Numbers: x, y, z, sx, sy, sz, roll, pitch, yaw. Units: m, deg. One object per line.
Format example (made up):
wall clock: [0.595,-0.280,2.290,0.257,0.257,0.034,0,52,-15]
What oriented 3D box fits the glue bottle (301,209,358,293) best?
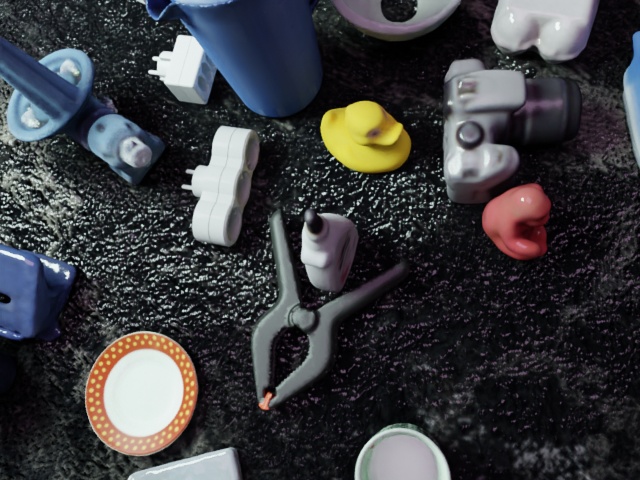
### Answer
glue bottle: [0.005,0.002,0.557,0.037,0.173,0.078,12,79,13]

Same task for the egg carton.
egg carton: [0.255,-0.271,0.636,0.107,0.069,0.150,14,79,13]

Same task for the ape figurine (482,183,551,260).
ape figurine: [0.204,-0.025,0.572,0.076,0.092,0.078,27,82,15]

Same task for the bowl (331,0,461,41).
bowl: [0.092,-0.297,0.667,0.167,0.075,0.167,-2,76,9]

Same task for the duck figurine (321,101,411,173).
duck figurine: [0.047,-0.123,0.626,0.104,0.086,0.077,23,81,14]

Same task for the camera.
camera: [0.196,-0.120,0.593,0.136,0.101,0.143,-1,76,10]

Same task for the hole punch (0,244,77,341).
hole punch: [-0.348,0.058,0.645,0.108,0.091,0.101,14,79,13]

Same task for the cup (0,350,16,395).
cup: [-0.387,0.133,0.631,0.091,0.095,0.118,-12,75,7]

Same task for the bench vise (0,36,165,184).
bench vise: [-0.272,-0.159,0.619,0.207,0.220,0.121,15,79,13]

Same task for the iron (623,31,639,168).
iron: [0.380,-0.109,0.538,0.118,0.141,0.258,-6,75,8]

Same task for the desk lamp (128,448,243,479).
desk lamp: [-0.190,0.262,0.504,0.203,0.214,0.118,-18,74,5]
